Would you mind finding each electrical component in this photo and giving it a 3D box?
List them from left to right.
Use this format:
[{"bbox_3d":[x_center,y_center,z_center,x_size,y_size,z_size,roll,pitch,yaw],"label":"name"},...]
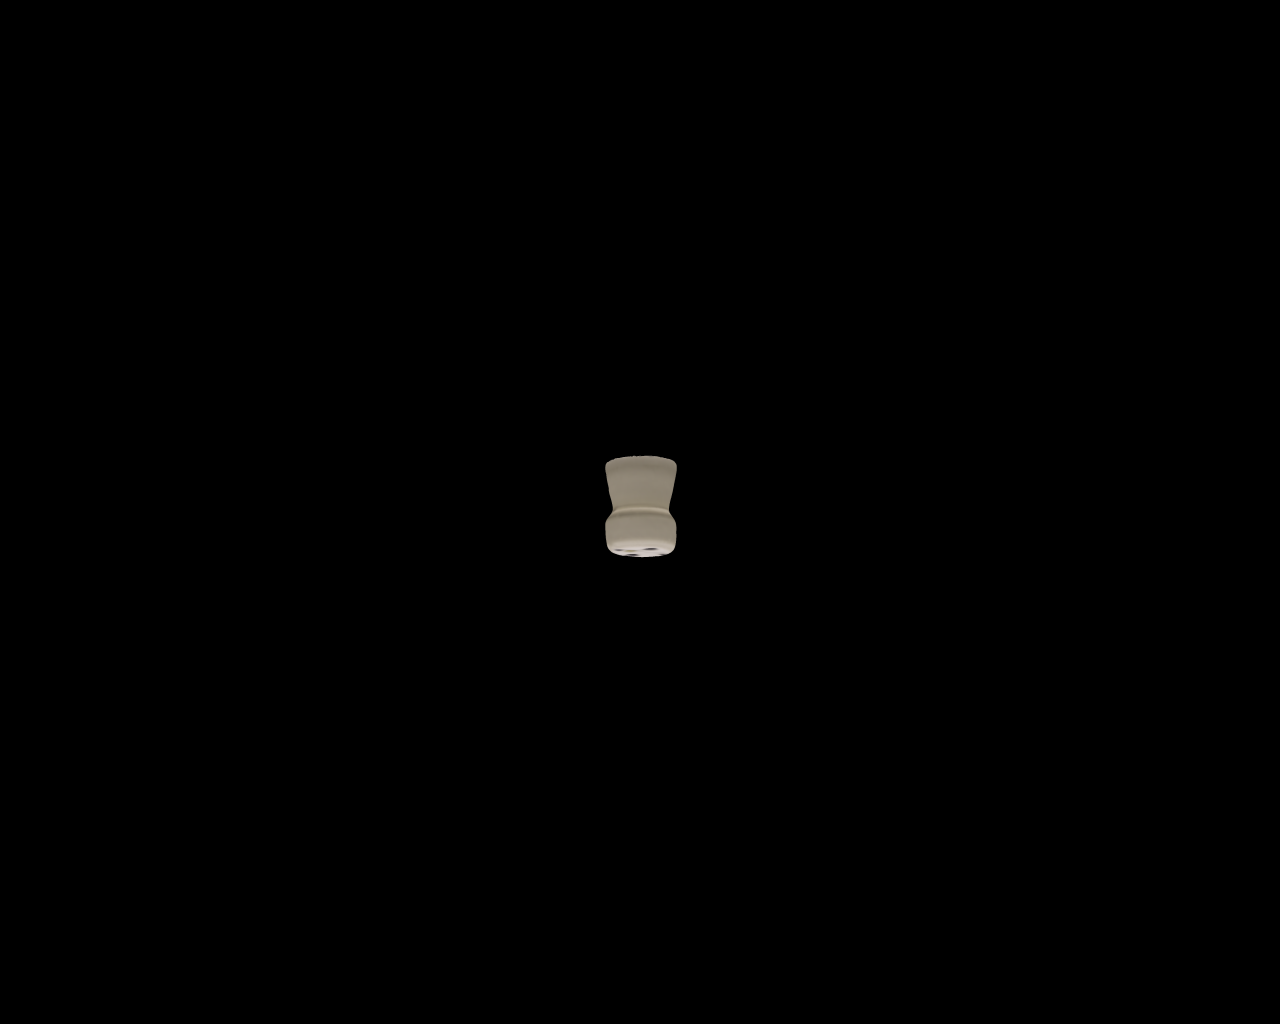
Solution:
[{"bbox_3d":[0.001,-0.003,0.650,0.045,0.055,0.045,0,-12,0],"label":"electrical component"}]
